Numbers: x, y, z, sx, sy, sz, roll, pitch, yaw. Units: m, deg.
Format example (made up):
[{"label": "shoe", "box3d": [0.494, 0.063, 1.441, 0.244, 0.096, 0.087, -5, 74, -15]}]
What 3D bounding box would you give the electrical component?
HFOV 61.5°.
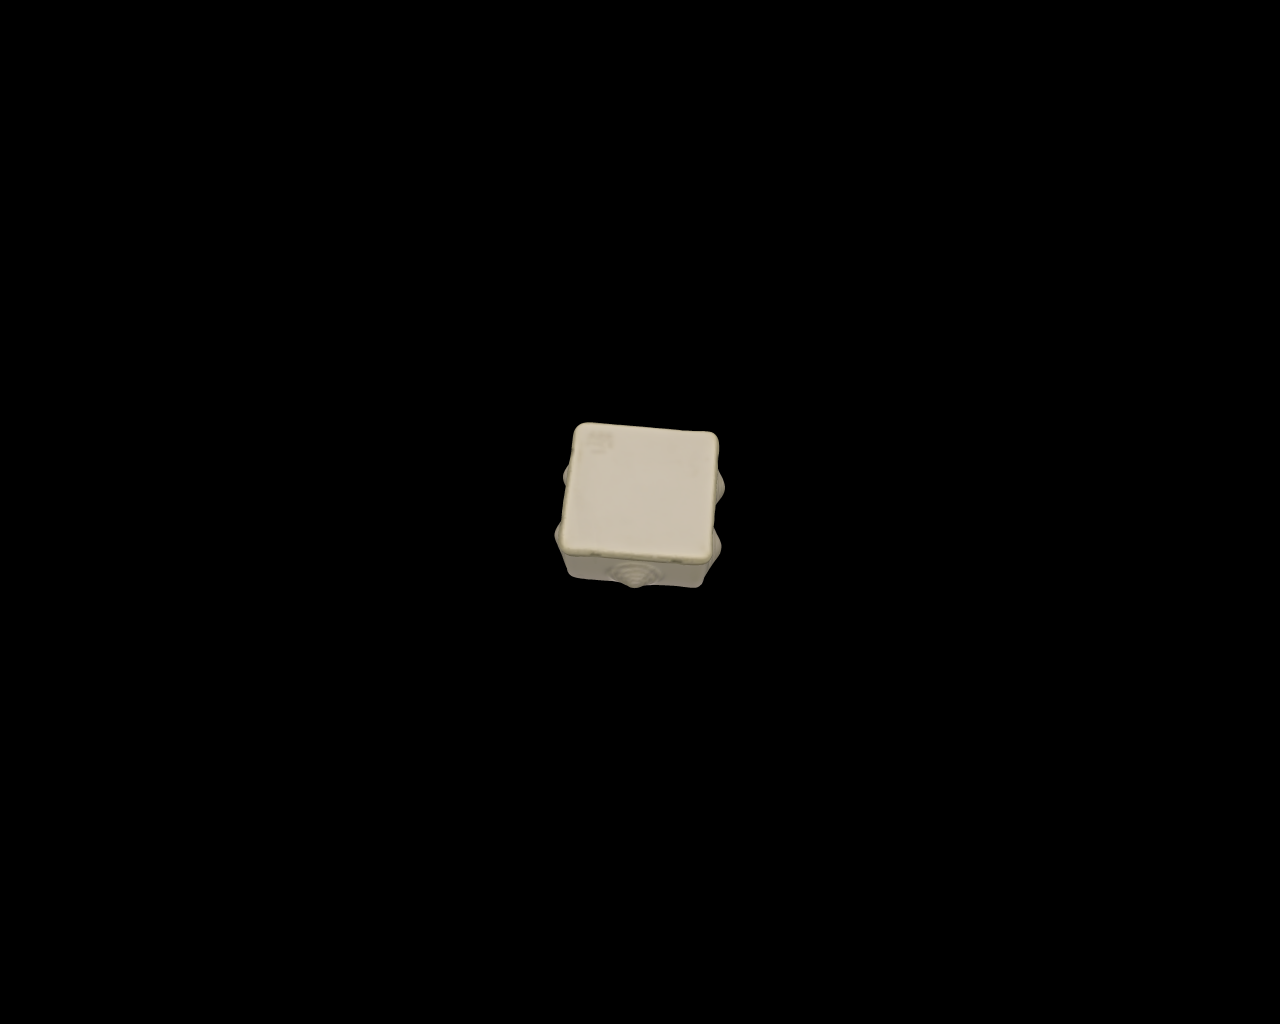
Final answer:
[{"label": "electrical component", "box3d": [0.001, -0.003, 0.650, 0.100, 0.100, 0.048, 4, -28, 2]}]
